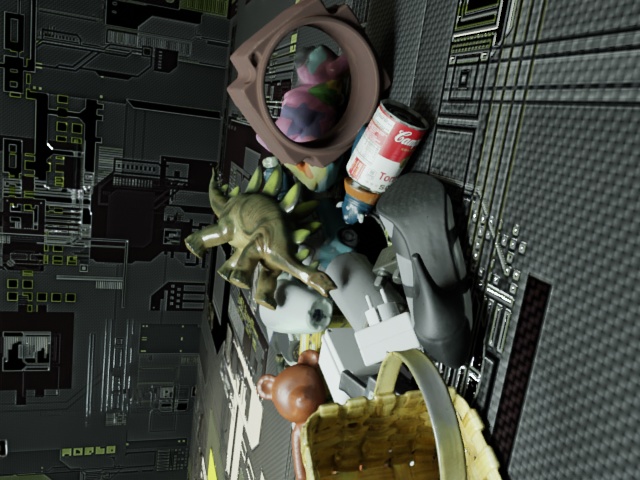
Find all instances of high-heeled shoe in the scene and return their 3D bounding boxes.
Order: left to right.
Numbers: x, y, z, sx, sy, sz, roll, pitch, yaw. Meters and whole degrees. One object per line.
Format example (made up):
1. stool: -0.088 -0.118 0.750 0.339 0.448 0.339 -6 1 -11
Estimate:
1. high-heeled shoe: 0.128 0.023 0.618 0.249 0.086 0.145 -76 -36 -57

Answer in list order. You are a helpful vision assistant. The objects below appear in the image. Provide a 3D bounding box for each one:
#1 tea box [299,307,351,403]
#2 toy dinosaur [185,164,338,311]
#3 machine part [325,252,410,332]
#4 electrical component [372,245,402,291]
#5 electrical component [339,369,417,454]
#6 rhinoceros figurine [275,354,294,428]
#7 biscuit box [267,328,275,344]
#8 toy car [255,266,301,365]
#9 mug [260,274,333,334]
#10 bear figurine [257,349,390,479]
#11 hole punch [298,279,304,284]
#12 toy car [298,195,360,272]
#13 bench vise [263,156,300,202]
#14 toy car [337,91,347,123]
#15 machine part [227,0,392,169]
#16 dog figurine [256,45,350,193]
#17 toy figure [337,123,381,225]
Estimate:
1. tea box: 0.010 0.198 0.878 0.098 0.068 0.169 -170 84 -71
2. toy dinosaur: -0.110 -0.026 0.874 0.198 0.105 0.472 -48 41 -11
3. machine part: 0.065 0.081 0.728 0.243 0.079 0.079 -126 44 -64
4. electrical component: 0.099 0.023 0.677 0.063 0.021 0.094 -29 23 47
5. electrical component: 0.078 0.197 0.650 0.119 0.048 0.074 25 113 47
6. rhinoceros figurine: -0.039 0.283 0.998 0.190 0.073 0.112 -144 60 -68
7. biscuit box: -0.094 0.139 1.205 0.203 0.063 0.059 -108 28 -49
8. toy car: -0.060 0.131 0.937 0.074 0.056 0.201 11 119 56
9. mug: -0.026 0.094 0.811 0.107 0.080 0.109 6 74 53
10. bear figurine: -0.002 0.262 0.760 0.196 0.120 0.132 64 168 3
11. hole punch: -0.028 0.067 1.005 0.116 0.092 0.142 -43 -26 -51
12. toy car: -0.002 -0.003 0.902 0.109 0.103 0.162 115 150 -45
13. bench vise: -0.072 -0.055 1.058 0.241 0.129 0.223 -89 0 -76
14. toy car: 0.006 -0.192 0.995 0.089 0.053 0.202 -139 53 -71
15. machine part: -0.012 -0.220 0.770 0.200 0.201 0.087 53 170 -28
16. dog figurine: 0.006 -0.211 0.894 0.219 0.191 0.108 -48 -4 12
17. toy figure: 0.068 -0.091 0.782 0.064 0.058 0.154 -110 27 -53
